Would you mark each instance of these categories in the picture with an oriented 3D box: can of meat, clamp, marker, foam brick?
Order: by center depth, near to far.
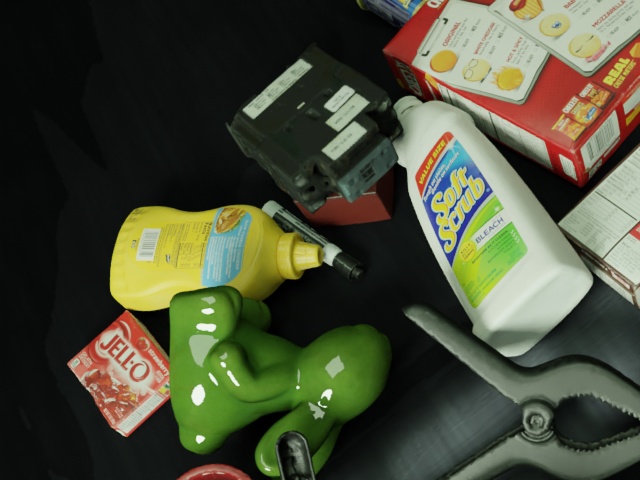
[{"bbox_3d":[0.001,0.230,0.744,0.039,0.120,0.171,-11,101,-9],"label":"clamp"},{"bbox_3d":[0.154,0.120,0.784,0.210,0.036,0.164,-6,94,14],"label":"clamp"},{"bbox_3d":[0.022,-0.048,0.948,0.078,0.051,0.053,-7,61,18],"label":"foam brick"},{"bbox_3d":[-0.006,0.001,0.952,0.121,0.020,0.020,35,80,32],"label":"marker"},{"bbox_3d":[0.097,-0.249,1.025,0.102,0.057,0.084,-46,59,-6],"label":"can of meat"}]

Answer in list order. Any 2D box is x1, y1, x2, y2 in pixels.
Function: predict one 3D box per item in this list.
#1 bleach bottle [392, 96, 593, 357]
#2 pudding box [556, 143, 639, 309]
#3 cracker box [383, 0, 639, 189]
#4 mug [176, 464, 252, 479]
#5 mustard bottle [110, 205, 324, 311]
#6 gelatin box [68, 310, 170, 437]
[{"bbox_3d":[0.120,-0.029,0.889,0.103,0.068,0.251,-49,47,22],"label":"bleach bottle"},{"bbox_3d":[0.257,-0.016,0.846,0.113,0.039,0.090,-42,55,-7],"label":"pudding box"},{"bbox_3d":[0.190,-0.163,0.933,0.214,0.072,0.164,35,79,33],"label":"cracker box"},{"bbox_3d":[-0.074,0.238,0.812,0.093,0.081,0.117,12,68,26],"label":"mug"},{"bbox_3d":[-0.089,0.015,0.953,0.192,0.058,0.096,-1,59,21],"label":"mustard bottle"},{"bbox_3d":[-0.172,0.117,0.947,0.073,0.030,0.089,-42,56,-4],"label":"gelatin box"}]
